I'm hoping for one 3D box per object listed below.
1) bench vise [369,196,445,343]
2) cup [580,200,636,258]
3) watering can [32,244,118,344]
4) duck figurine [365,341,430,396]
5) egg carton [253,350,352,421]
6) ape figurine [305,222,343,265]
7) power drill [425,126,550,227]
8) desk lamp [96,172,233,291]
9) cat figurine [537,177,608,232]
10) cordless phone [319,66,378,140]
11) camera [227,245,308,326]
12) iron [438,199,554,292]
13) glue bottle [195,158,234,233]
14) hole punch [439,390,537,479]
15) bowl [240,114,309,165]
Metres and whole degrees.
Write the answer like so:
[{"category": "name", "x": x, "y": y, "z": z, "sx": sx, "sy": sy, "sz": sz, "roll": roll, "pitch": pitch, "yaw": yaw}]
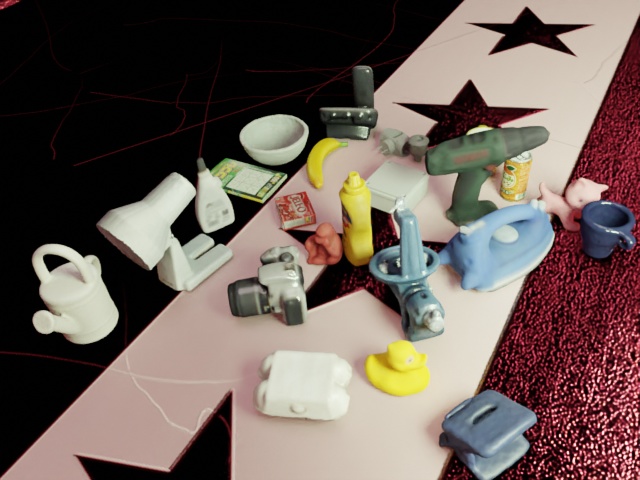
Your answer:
[{"category": "bench vise", "x": 0.163, "y": 0.046, "z": 0.952, "sx": 0.122, "sy": 0.220, "sz": 0.206, "roll": -27, "pitch": 47, "yaw": -21}, {"category": "cup", "x": 0.532, "y": -0.004, "z": 1.060, "sx": 0.092, "sy": 0.095, "sz": 0.117, "roll": -15, "pitch": 43, "yaw": -10}, {"category": "watering can", "x": -0.428, "y": 0.089, "z": 0.988, "sx": 0.101, "sy": 0.194, "sz": 0.172, "roll": -12, "pitch": 43, "yaw": -7}, {"category": "duck figurine", "x": 0.121, "y": 0.191, "z": 0.898, "sx": 0.104, "sy": 0.086, "sz": 0.077, "roll": 7, "pitch": 44, "yaw": 14}, {"category": "egg carton", "x": -0.027, "y": 0.227, "z": 0.887, "sx": 0.150, "sy": 0.069, "sz": 0.107, "roll": 1, "pitch": 43, "yaw": 7}, {"category": "ape figurine", "x": 0.010, "y": 0.004, "z": 1.108, "sx": 0.076, "sy": 0.092, "sz": 0.077, "roll": -29, "pitch": 48, "yaw": -23}, {"category": "power drill", "x": 0.321, "y": -0.128, "z": 1.132, "sx": 0.229, "sy": 0.209, "sz": 0.075, "roll": -4, "pitch": 43, "yaw": 2}, {"category": "desk lamp", "x": -0.285, "y": -0.007, "z": 1.062, "sx": 0.117, "sy": 0.214, "sz": 0.204, "roll": 26, "pitch": 51, "yaw": 30}, {"category": "cat figurine", "x": 0.493, "y": -0.084, "z": 1.134, "sx": 0.127, "sy": 0.118, "sz": 0.067, "roll": 14, "pitch": 46, "yaw": 20}, {"category": "cordless phone", "x": 0.070, "y": -0.347, "z": 1.413, "sx": 0.147, "sy": 0.185, "sz": 0.094, "roll": 1, "pitch": 43, "yaw": 7}, {"category": "camera", "x": -0.097, "y": 0.079, "z": 1.032, "sx": 0.137, "sy": 0.101, "sz": 0.143, "roll": -9, "pitch": 43, "yaw": -4}, {"category": "iron", "x": 0.343, "y": -0.012, "z": 1.054, "sx": 0.259, "sy": 0.142, "sz": 0.118, "roll": -24, "pitch": 45, "yaw": -18}, {"category": "glue bottle", "x": -0.228, "y": -0.097, "z": 1.182, "sx": 0.078, "sy": 0.173, "sz": 0.037, "roll": -24, "pitch": 46, "yaw": -19}, {"category": "hole punch", "x": 0.232, "y": 0.264, "z": 0.805, "sx": 0.109, "sy": 0.091, "sz": 0.100, "roll": -27, "pitch": 47, "yaw": -22}, {"category": "bowl", "x": -0.107, "y": -0.231, "z": 1.388, "sx": 0.167, "sy": 0.075, "sz": 0.167, "roll": -3, "pitch": 43, "yaw": 3}]
